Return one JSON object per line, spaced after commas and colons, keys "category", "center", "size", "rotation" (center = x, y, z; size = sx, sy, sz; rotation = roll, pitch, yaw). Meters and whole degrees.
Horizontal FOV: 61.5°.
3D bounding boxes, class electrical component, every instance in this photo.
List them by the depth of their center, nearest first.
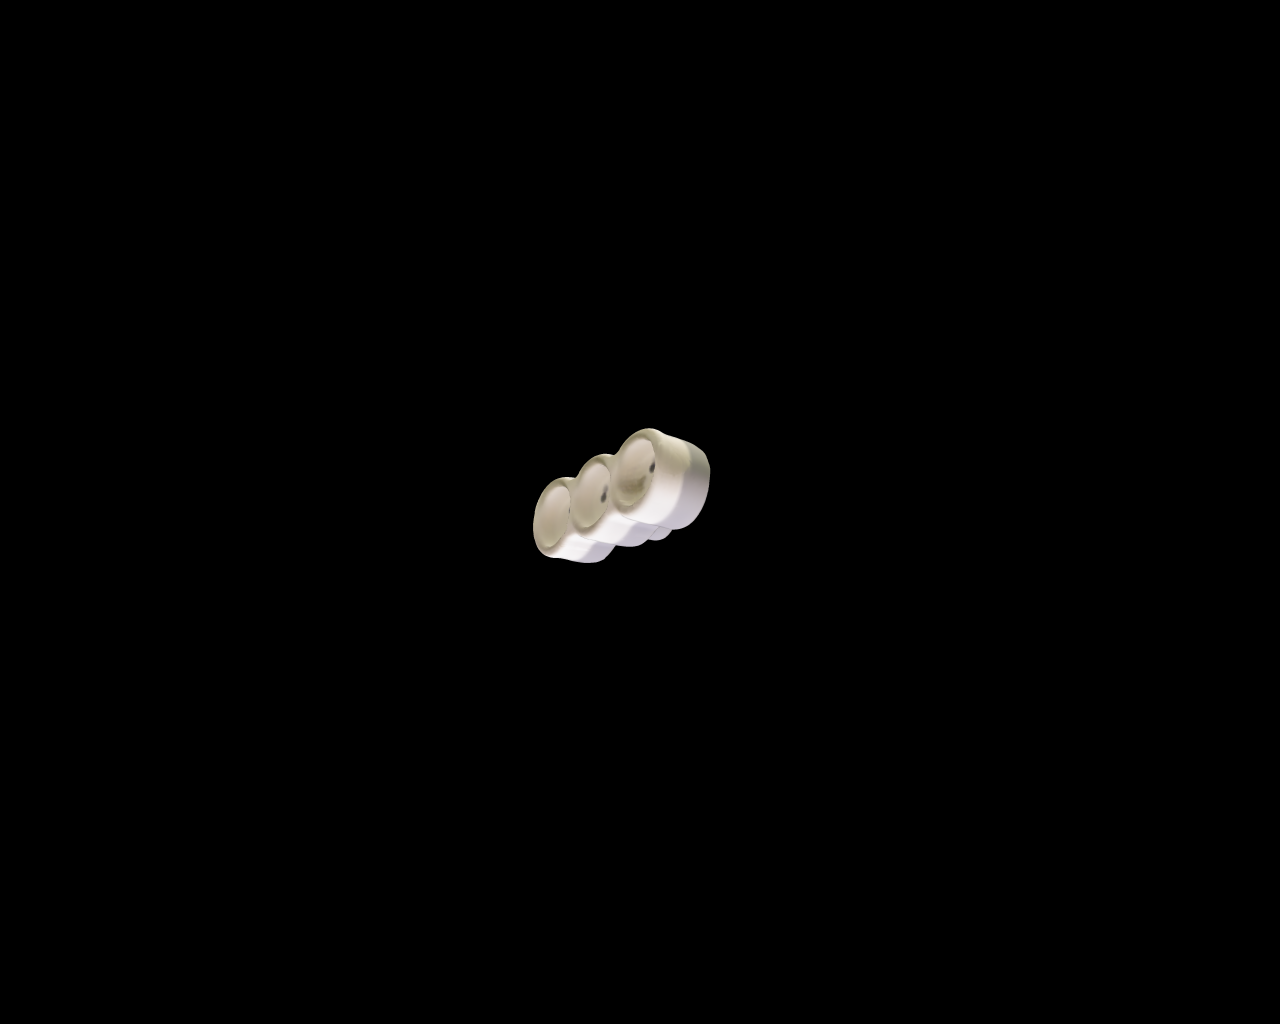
{"category": "electrical component", "center": [0.001, -0.003, 0.650], "size": [0.074, 0.052, 0.138], "rotation": [14, -24, -33]}
